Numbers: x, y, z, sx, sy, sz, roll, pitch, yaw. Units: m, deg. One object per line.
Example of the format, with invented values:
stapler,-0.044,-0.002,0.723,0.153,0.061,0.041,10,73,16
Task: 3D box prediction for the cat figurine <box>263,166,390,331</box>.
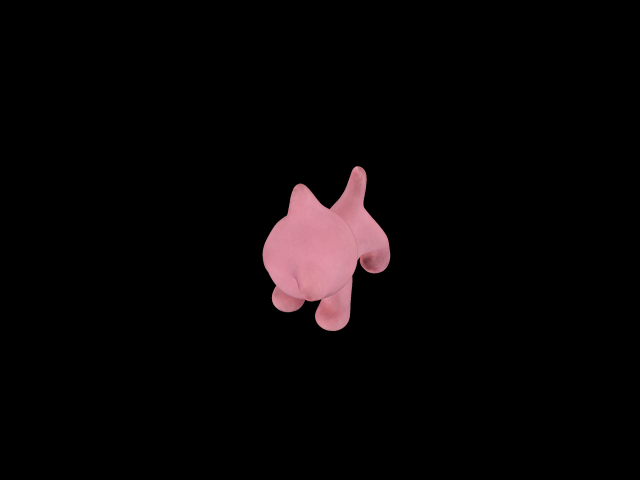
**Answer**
cat figurine,0.004,0.001,0.400,0.067,0.118,0.128,22,52,18
